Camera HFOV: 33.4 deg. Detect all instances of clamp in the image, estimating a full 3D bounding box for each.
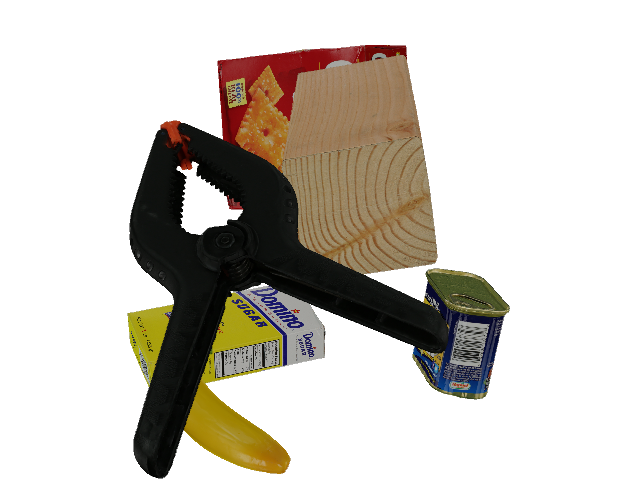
[{"bbox_3d":[-0.036,0.010,0.572,0.164,0.210,0.036,-17,-37,-5],"label":"clamp"}]

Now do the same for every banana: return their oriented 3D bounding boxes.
[{"bbox_3d":[-0.090,0.126,0.846,0.069,0.037,0.198,-9,27,-21],"label":"banana"}]

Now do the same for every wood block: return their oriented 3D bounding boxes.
[{"bbox_3d":[0.029,-0.060,0.772,0.091,0.090,0.206,-9,24,5],"label":"wood block"}]

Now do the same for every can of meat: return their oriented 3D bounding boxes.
[{"bbox_3d":[0.121,0.082,0.942,0.057,0.084,0.102,7,16,-11],"label":"can of meat"}]

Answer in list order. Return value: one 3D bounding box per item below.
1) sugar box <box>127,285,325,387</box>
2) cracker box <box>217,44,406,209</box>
[{"bbox_3d":[-0.093,0.093,1.049,0.176,0.048,0.093,-13,33,-17],"label":"sugar box"},{"bbox_3d":[-0.011,-0.110,1.088,0.071,0.164,0.214,-10,10,-44],"label":"cracker box"}]
